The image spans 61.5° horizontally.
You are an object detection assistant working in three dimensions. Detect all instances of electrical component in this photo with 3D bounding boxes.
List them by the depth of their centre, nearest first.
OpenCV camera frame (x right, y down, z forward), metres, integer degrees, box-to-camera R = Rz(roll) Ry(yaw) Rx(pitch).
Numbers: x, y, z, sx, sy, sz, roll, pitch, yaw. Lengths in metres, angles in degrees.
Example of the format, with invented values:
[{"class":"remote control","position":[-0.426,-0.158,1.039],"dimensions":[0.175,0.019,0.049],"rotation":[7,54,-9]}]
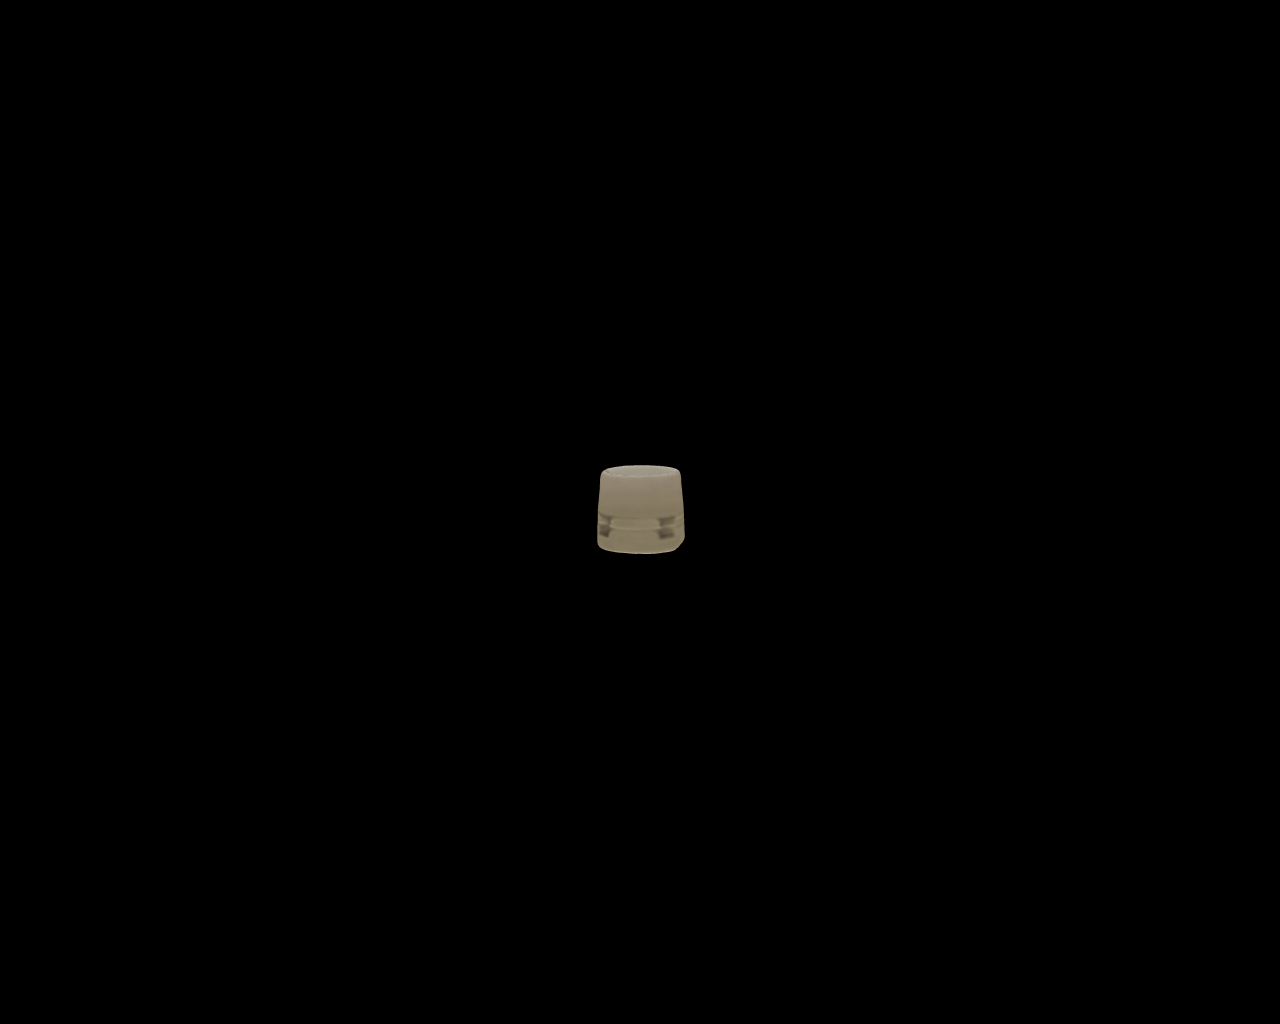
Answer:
[{"class":"electrical component","position":[0.001,-0.003,0.650],"dimensions":[0.055,0.047,0.055],"rotation":[0,11,0]}]
